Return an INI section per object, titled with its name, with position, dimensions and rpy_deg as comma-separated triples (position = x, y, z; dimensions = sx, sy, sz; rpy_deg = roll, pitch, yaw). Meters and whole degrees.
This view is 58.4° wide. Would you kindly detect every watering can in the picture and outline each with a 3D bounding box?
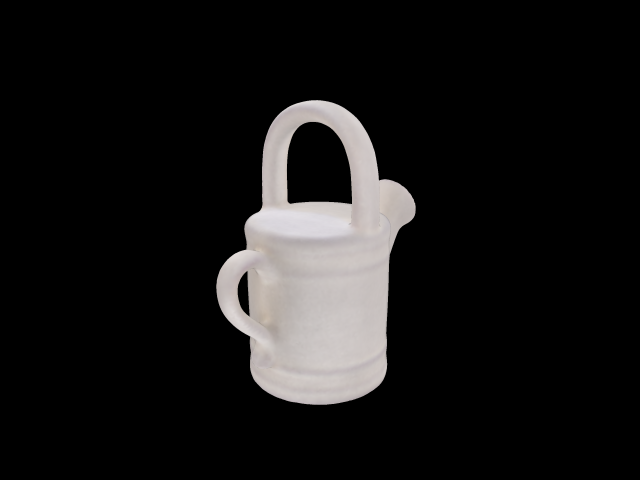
[watering can]
position = 0.002, 0.001, 0.401
dimensions = 0.100, 0.194, 0.173
rpy_deg = 7, 19, 20
